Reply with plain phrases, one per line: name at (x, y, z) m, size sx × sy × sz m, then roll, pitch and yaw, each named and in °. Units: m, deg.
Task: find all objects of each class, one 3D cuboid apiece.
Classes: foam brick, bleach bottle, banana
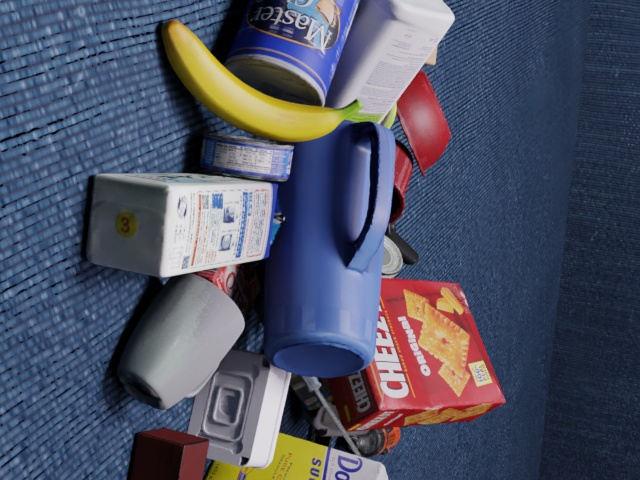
foam brick at (-0.141, 0.218, 0.980) m, size 0.051 × 0.053 × 0.078 m, roll 15°, pitch 86°, yaw -69°
bleach bottle at (0.035, -0.157, 1.134) m, size 0.102 × 0.068 × 0.251 m, roll 2°, pitch 133°, yaw -42°
banana at (-0.061, -0.130, 0.947) m, size 0.070 × 0.197 × 0.037 m, roll -63°, pitch -152°, yaw 16°

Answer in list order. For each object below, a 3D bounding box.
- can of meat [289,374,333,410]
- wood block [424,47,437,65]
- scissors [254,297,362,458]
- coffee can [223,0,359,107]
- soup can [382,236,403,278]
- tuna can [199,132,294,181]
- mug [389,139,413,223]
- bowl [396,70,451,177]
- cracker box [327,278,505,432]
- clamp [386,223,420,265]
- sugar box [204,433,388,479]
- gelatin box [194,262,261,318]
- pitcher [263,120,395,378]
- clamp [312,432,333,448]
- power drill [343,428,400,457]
can of meat at (-0.005, 0.136, 1.228) m, size 0.084 × 0.058 × 0.102 m, roll 54°, pitch 33°, yaw -6°
wood block at (0.070, -0.260, 1.258) m, size 0.205 × 0.090 × 0.091 m, roll -13°, pitch 111°, yaw -67°
scissors at (-0.017, 0.139, 1.115) m, size 0.016 × 0.202 × 0.096 m, roll -34°, pitch 159°, yaw 0°
coffee can at (-0.026, -0.199, 1.022) m, size 0.102 × 0.103 × 0.140 m, roll 59°, pitch 45°, yaw -59°
soup can at (0.047, 0.045, 1.300) m, size 0.102 × 0.068 × 0.068 m, roll -53°, pitch 180°, yaw 40°
tuna can at (-0.068, -0.077, 0.990) m, size 0.086 × 0.086 × 0.034 m, roll -9°, pitch 109°, yaw -68°
mug at (0.062, -0.086, 1.336) m, size 0.117 × 0.093 × 0.081 m, roll 44°, pitch 44°, yaw -22°
bowl at (0.127, -0.166, 1.382) m, size 0.162 × 0.055 × 0.162 m, roll -24°, pitch 90°, yaw -84°
cracker box at (0.100, 0.128, 1.228) m, size 0.213 × 0.072 × 0.164 m, roll 5°, pitch 57°, yaw -43°
clamp at (0.086, -0.011, 1.460) m, size 0.209 × 0.036 × 0.164 m, roll -44°, pitch 126°, yaw -55°
sugar box at (-0.027, 0.256, 1.114) m, size 0.048 × 0.176 × 0.093 m, roll 73°, pitch 35°, yaw -50°
gelatin box at (-0.092, 0.044, 1.059) m, size 0.089 × 0.030 × 0.073 m, roll 79°, pitch 30°, yaw -42°
pitcher at (0.010, 0.005, 1.062) m, size 0.149 × 0.145 × 0.243 m, roll 68°, pitch 21°, yaw -60°
clamp at (-0.014, 0.312, 1.361) m, size 0.120 × 0.039 × 0.171 m, roll -27°, pitch 124°, yaw -63°
power drill at (0.088, 0.223, 1.562) m, size 0.184 × 0.057 × 0.187 m, roll 16°, pitch 87°, yaw -72°
